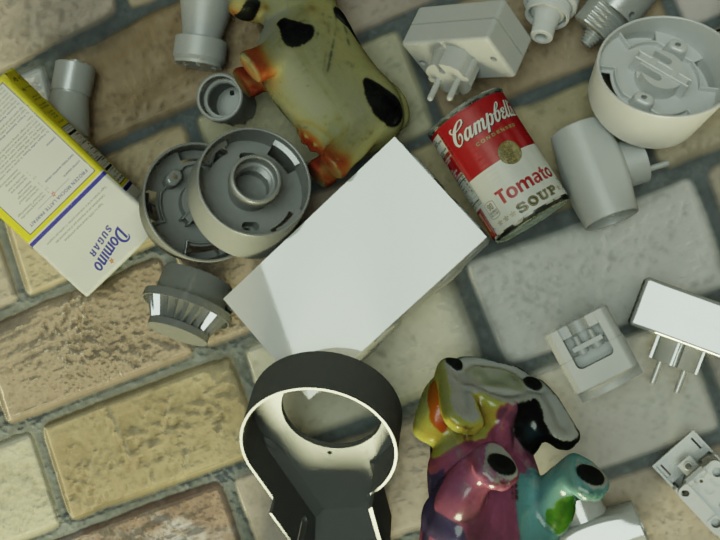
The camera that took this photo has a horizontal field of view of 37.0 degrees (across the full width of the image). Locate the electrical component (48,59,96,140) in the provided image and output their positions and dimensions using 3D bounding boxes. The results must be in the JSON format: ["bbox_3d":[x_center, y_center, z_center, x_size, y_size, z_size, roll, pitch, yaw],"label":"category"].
[{"bbox_3d":[-0.251,-0.149,0.930,0.044,0.044,0.065,8,85,13],"label":"electrical component"}]

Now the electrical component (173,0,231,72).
[{"bbox_3d":[-0.132,-0.198,0.902,0.045,0.045,0.055,8,90,13],"label":"electrical component"}]

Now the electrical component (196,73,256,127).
[{"bbox_3d":[-0.109,-0.140,0.894,0.040,0.046,0.040,0,88,12],"label":"electrical component"}]

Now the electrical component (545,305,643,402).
[{"bbox_3d":[0.175,0.062,0.802,0.050,0.089,0.055,-29,82,10],"label":"electrical component"}]

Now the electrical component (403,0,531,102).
[{"bbox_3d":[0.075,-0.161,0.826,0.083,0.047,0.075,7,64,42],"label":"electrical component"}]

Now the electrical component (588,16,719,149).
[{"bbox_3d":[0.222,-0.141,0.799,0.099,0.064,0.099,2,65,-5],"label":"electrical component"}]

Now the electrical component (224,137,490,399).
[{"bbox_3d":[0.000,0.000,0.858,0.186,0.060,0.105,-43,80,8],"label":"electrical component"}]

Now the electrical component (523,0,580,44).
[{"bbox_3d":[0.148,-0.206,0.835,0.043,0.043,0.062,13,69,13],"label":"electrical component"}]

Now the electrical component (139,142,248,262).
[{"bbox_3d":[-0.131,-0.053,0.872,0.099,0.064,0.099,2,85,-21],"label":"electrical component"}]

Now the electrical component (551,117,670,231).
[{"bbox_3d":[0.197,-0.079,0.825,0.079,0.043,0.077,-18,77,-1],"label":"electrical component"}]

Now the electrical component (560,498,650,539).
[{"bbox_3d":[0.173,0.192,0.821,0.077,0.044,0.079,-24,83,11],"label":"electrical component"}]

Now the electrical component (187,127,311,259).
[{"bbox_3d":[-0.087,-0.062,0.852,0.099,0.064,0.099,5,73,-15],"label":"electrical component"}]

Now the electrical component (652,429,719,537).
[{"bbox_3d":[0.260,0.163,0.793,0.042,0.064,0.081,-44,79,7],"label":"electrical component"}]

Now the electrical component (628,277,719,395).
[{"bbox_3d":[0.242,0.055,0.809,0.083,0.047,0.075,21,93,12],"label":"electrical component"}]

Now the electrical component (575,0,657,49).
[{"bbox_3d":[0.200,-0.206,0.829,0.043,0.043,0.081,40,96,11],"label":"electrical component"}]
